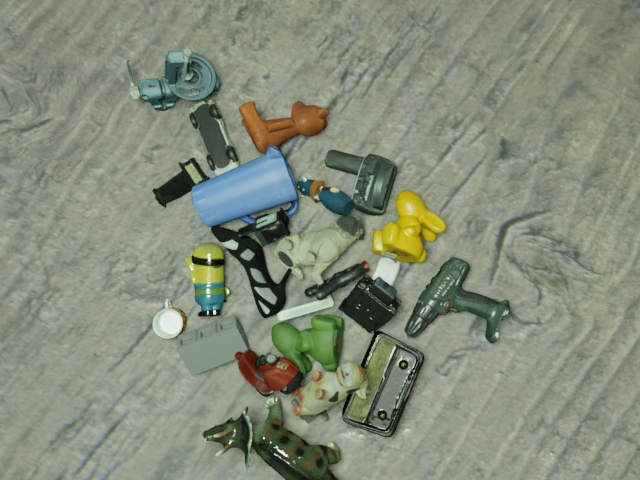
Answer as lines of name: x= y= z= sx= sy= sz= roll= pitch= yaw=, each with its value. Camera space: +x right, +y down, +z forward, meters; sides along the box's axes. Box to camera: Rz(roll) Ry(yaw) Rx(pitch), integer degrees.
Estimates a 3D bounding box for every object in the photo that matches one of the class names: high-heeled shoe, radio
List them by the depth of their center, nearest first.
radio: x=0.153 y=0.349 z=1.303 sx=0.131 sy=0.073 sz=0.229 roll=24 pitch=87 yaw=1
high-heeled shoe: x=-0.184 y=0.079 z=1.310 sx=0.249 sy=0.086 sz=0.145 roll=32 pitch=101 yaw=-2

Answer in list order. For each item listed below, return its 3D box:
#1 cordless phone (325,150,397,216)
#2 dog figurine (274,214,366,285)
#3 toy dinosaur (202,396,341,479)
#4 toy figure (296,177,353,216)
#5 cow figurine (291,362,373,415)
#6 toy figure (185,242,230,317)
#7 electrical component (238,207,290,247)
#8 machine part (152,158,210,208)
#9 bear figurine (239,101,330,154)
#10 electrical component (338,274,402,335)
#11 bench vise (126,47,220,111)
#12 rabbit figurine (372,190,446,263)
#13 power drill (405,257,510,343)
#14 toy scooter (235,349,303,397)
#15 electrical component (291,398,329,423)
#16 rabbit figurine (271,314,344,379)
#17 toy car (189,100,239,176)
cordless phone: x=0.089 y=-0.149 z=1.339 sx=0.184 sy=0.088 sz=0.146 roll=16 pitch=88 yaw=12
dog figurine: x=-0.001 y=-0.001 z=1.326 sx=0.173 sy=0.121 sz=0.190 roll=25 pitch=52 yaw=28
toy dinosaur: x=-0.067 y=0.494 z=1.226 sx=0.405 sy=0.192 sz=0.131 roll=30 pitch=103 yaw=3
toy figure: x=0.010 y=-0.110 z=1.326 sx=0.155 sy=0.057 sz=0.064 roll=31 pitch=103 yaw=27
cow figurine: x=0.033 y=0.344 z=1.243 sx=0.127 sy=0.195 sz=0.085 roll=15 pitch=45 yaw=-35
toy figure: x=-0.266 y=0.096 z=1.307 sx=0.089 sy=0.082 sz=0.180 roll=-9 pitch=83 yaw=29
electrical component: x=-0.133 y=-0.024 z=1.280 sx=0.119 sy=0.075 sz=0.047 roll=-25 pitch=122 yaw=8
machine part: x=-0.353 y=-0.141 z=1.345 sx=0.139 sy=0.039 sz=0.084 roll=-38 pitch=96 yaw=-4
bear figurine: x=-0.083 y=-0.296 z=1.317 sx=0.196 sy=0.120 sz=0.132 roll=-28 pitch=84 yaw=-4
electrical component: x=0.124 y=0.149 z=1.289 sx=0.115 sy=0.058 sz=0.134 roll=35 pitch=129 yaw=1
bench vise: x=-0.342 y=-0.387 z=1.269 sx=0.224 sy=0.240 sz=0.128 roll=-1 pitch=83 yaw=-17
rabbit figurine: x=0.221 y=-0.039 z=1.310 sx=0.162 sy=0.122 sz=0.173 roll=13 pitch=68 yaw=-2
power drill: x=0.343 y=0.174 z=1.319 sx=0.207 sy=0.086 sz=0.232 roll=26 pitch=84 yaw=9
toy scooter: x=-0.129 y=0.302 z=1.254 sx=0.135 sy=0.184 sz=0.075 roll=48 pitch=49 yaw=-10
electrical component: x=-0.023 y=0.417 z=1.323 sx=0.063 sy=0.021 sz=0.094 roll=-42 pitch=89 yaw=-2
rabbit figurine: x=-0.035 y=0.250 z=1.305 sx=0.170 sy=0.121 sz=0.159 roll=3 pitch=94 yaw=17
toy car: x=-0.264 y=-0.253 z=1.344 sx=0.073 sy=0.056 sz=0.201 roll=-23 pitch=86 yaw=4
